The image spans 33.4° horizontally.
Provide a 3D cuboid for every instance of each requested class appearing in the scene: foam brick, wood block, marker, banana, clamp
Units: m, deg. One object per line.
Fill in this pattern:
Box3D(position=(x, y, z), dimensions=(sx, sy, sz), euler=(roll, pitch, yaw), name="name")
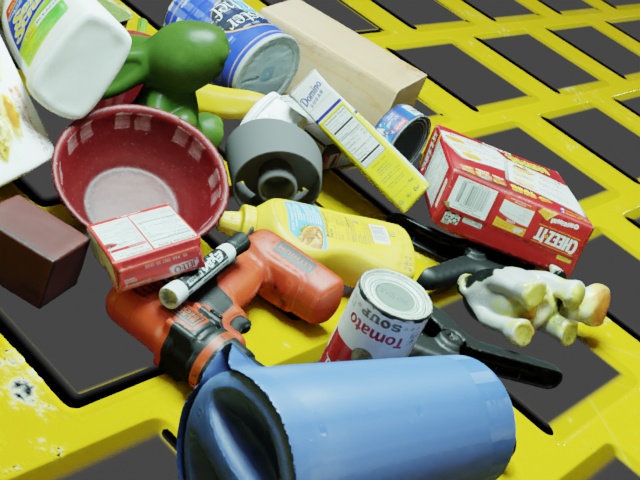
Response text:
Box3D(position=(-0.239, 0.009, 0.874), dimensions=(0.078, 0.053, 0.051), euler=(31, 32, 10), name="foam brick")
Box3D(position=(0.016, -0.212, 1.346), dimensions=(0.206, 0.090, 0.090), euler=(34, 32, 15), name="wood block")
Box3D(position=(-0.092, 0.022, 0.879), dimensions=(0.020, 0.020, 0.121), euler=(31, 34, 12), name="marker")
Box3D(position=(-0.150, -0.181, 1.215), dimensions=(0.198, 0.069, 0.037), euler=(34, 1, 12), name="banana")
Box3D(position=(0.115, 0.108, 0.971), dimensions=(0.210, 0.036, 0.164), euler=(31, 27, 8), name="clamp")
Box3D(position=(0.150, 0.016, 1.138), dimensions=(0.171, 0.039, 0.120), euler=(7, 38, -32), name="clamp")

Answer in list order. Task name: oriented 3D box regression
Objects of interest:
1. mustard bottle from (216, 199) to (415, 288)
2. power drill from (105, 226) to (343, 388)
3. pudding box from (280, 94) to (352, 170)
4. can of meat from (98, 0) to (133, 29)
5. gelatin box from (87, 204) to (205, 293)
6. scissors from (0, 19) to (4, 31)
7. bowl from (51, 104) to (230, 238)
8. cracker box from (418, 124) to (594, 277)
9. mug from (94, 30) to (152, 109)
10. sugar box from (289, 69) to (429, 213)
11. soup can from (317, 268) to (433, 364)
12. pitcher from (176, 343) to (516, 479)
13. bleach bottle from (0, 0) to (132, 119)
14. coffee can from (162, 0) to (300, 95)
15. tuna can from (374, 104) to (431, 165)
Box3D(position=(-0.007, 0.002, 1.034), dimensions=(0.191, 0.058, 0.096), euler=(13, 31, -17), name="mustard bottle")
Box3D(position=(-0.059, 0.067, 0.900), dimensions=(0.184, 0.057, 0.187), euler=(35, 33, 18), name="power drill")
Box3D(position=(-0.003, -0.131, 1.258), dimensions=(0.089, 0.039, 0.114), euler=(-18, 47, -42), name="pudding box")
Box3D(position=(-0.260, -0.214, 1.170), dimensions=(0.057, 0.084, 0.101), euler=(32, 32, 13), name="can of meat")
Box3D(position=(-0.142, 0.006, 0.867), dimensions=(0.073, 0.030, 0.089), euler=(-17, 28, -20), name="gelatin box")
Box3D(position=(-0.362, -0.232, 1.179), dimensions=(0.201, 0.096, 0.016), euler=(-17, 63, -7), name="scissors")
Box3D(position=(-0.167, -0.046, 0.975), dimensions=(0.162, 0.055, 0.162), euler=(11, 54, -16), name="bowl")
Box3D(position=(0.201, -0.049, 1.203), dimensions=(0.164, 0.072, 0.213), euler=(21, 18, -6), name="cracker box")
Box3D(position=(-0.203, -0.179, 1.156), dimensions=(0.093, 0.082, 0.117), euler=(13, 33, -17), name="mug")
Box3D(position=(0.042, -0.107, 1.160), dimensions=(0.176, 0.048, 0.093), euler=(43, 5, -3), name="sugar box")
Box3D(position=(0.045, 0.083, 0.902), dimensions=(0.068, 0.102, 0.068), euler=(17, 32, -11), name="soup can")
Box3D(position=(0.030, 0.158, 0.772), dimensions=(0.242, 0.149, 0.145), euler=(-2, 24, -40), name="pitcher")
Box3D(position=(-0.266, -0.207, 1.029), dimensions=(0.068, 0.102, 0.251), euler=(33, 6, -40), name="bleach bottle")
Box3D(position=(-0.107, -0.236, 1.286), dimensions=(0.140, 0.103, 0.102), euler=(41, 35, 27), name="coffee can")
Box3D(position=(0.091, -0.116, 1.253), dimensions=(0.034, 0.086, 0.085), euler=(37, 33, 24), name="tuna can")
